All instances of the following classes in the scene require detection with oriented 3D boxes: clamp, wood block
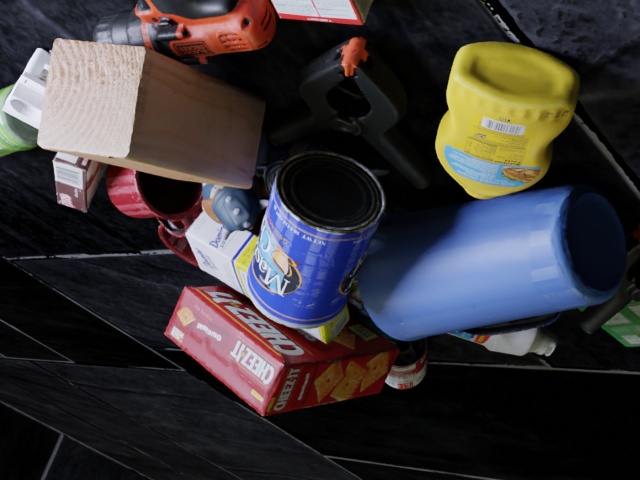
[{"bbox_3d":[0.301,0.044,1.029,0.120,0.039,0.171,-13,138,17],"label":"clamp"},{"bbox_3d":[-0.138,-0.103,0.922,0.091,0.090,0.205,9,179,24],"label":"wood block"},{"bbox_3d":[0.019,-0.114,0.938,0.165,0.036,0.210,14,160,13],"label":"clamp"}]

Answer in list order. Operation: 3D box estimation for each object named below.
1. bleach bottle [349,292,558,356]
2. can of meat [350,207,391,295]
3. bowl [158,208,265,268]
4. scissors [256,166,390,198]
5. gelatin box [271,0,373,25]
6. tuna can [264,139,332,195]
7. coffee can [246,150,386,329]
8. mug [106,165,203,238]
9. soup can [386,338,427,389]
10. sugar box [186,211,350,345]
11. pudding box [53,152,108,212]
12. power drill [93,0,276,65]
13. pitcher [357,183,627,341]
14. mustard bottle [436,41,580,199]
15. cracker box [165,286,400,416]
[{"bbox_3d":[0.158,0.073,1.210,0.250,0.068,0.103,22,155,-11],"label":"bleach bottle"},{"bbox_3d":[0.029,0.007,1.136,0.057,0.084,0.102,27,156,-15],"label":"can of meat"},{"bbox_3d":[-0.104,-0.008,1.247,0.162,0.055,0.162,15,158,6],"label":"bowl"},{"bbox_3d":[0.004,-0.049,1.118,0.202,0.016,0.096,5,150,35],"label":"scissors"},{"bbox_3d":[-0.008,-0.198,0.781,0.073,0.030,0.089,10,155,26],"label":"gelatin box"},{"bbox_3d":[-0.013,-0.058,1.063,0.086,0.033,0.086,21,143,16],"label":"tuna can"},{"bbox_3d":[-0.007,0.001,0.996,0.103,0.102,0.140,20,136,0],"label":"coffee can"},{"bbox_3d":[-0.172,-0.055,1.147,0.082,0.093,0.117,-3,120,52],"label":"mug"},{"bbox_3d":[0.109,0.152,1.416,0.068,0.068,0.102,15,157,13],"label":"soup can"},{"bbox_3d":[-0.054,0.038,1.127,0.176,0.048,0.093,32,161,19],"label":"sugar box"},{"bbox_3d":[-0.249,-0.092,1.140,0.039,0.090,0.114,20,157,-5],"label":"pudding box"},{"bbox_3d":[-0.149,-0.209,0.842,0.185,0.057,0.187,0,153,32],"label":"power drill"},{"bbox_3d":[0.168,0.026,1.017,0.148,0.145,0.243,-10,178,-42],"label":"pitcher"},{"bbox_3d":[0.145,-0.084,0.872,0.096,0.058,0.192,13,156,5],"label":"mustard bottle"},{"bbox_3d":[-0.038,0.113,1.193,0.164,0.072,0.213,33,-162,33],"label":"cracker box"}]
